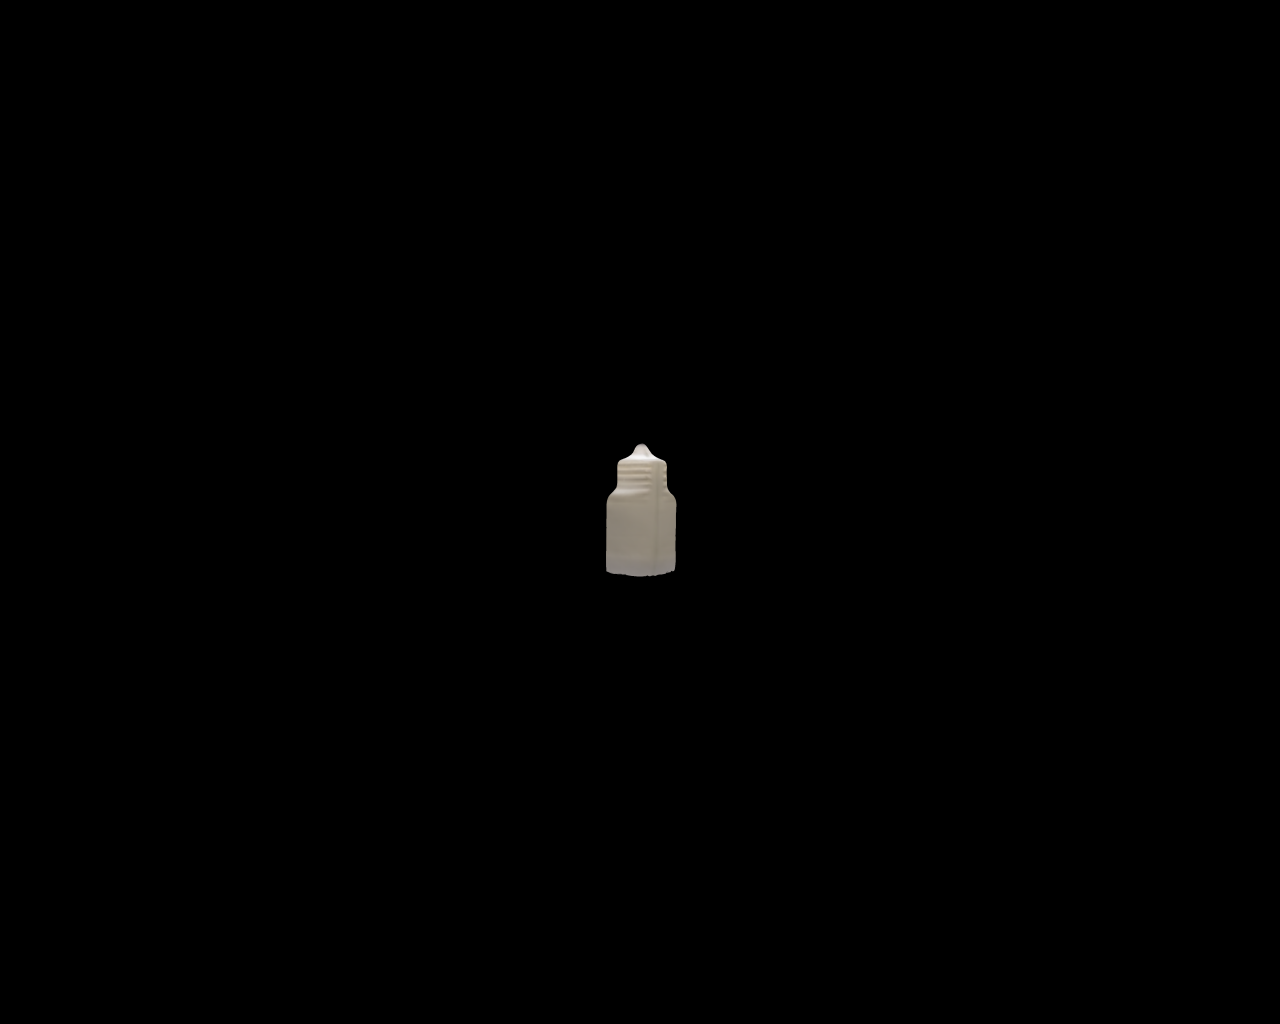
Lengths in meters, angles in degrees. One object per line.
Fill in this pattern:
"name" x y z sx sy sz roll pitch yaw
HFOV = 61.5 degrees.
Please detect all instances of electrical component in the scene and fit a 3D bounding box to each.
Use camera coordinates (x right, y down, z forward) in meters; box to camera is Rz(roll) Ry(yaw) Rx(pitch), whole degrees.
"electrical component" 0.001 -0.003 0.650 0.043 0.081 0.043 0 3 0
